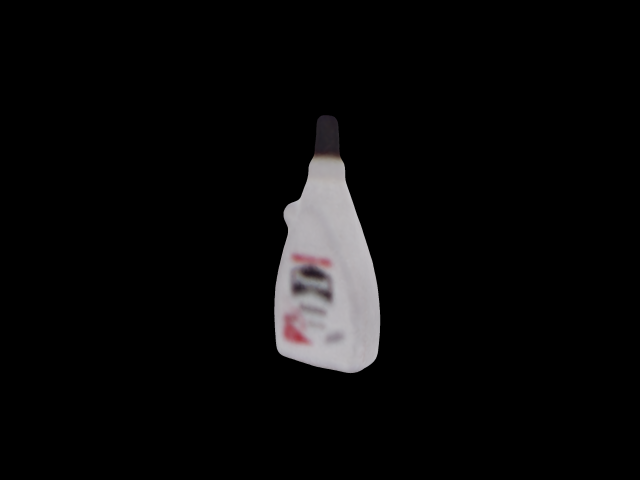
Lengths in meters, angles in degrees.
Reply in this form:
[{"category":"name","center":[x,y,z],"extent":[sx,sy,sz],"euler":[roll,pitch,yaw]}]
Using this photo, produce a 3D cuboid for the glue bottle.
[{"category":"glue bottle","center":[0.004,0.001,0.400],"extent":[0.077,0.173,0.037],"euler":[6,11,31]}]
